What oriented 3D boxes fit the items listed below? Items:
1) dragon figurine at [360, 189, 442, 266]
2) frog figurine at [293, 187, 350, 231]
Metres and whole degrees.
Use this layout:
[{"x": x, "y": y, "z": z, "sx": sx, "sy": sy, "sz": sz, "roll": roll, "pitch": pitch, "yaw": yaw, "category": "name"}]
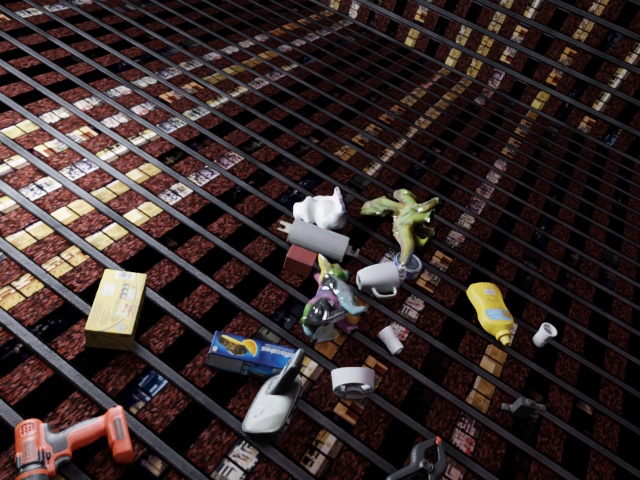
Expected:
[{"x": 0.242, "y": -0.062, "z": 1.634, "sx": 0.244, "sy": 0.119, "sz": 0.418, "roll": 15, "pitch": 34, "yaw": 26, "category": "dragon figurine"}, {"x": 0.005, "y": -0.079, "z": 1.568, "sx": 0.159, "sy": 0.120, "sz": 0.140, "roll": -22, "pitch": 56, "yaw": 7, "category": "frog figurine"}]
